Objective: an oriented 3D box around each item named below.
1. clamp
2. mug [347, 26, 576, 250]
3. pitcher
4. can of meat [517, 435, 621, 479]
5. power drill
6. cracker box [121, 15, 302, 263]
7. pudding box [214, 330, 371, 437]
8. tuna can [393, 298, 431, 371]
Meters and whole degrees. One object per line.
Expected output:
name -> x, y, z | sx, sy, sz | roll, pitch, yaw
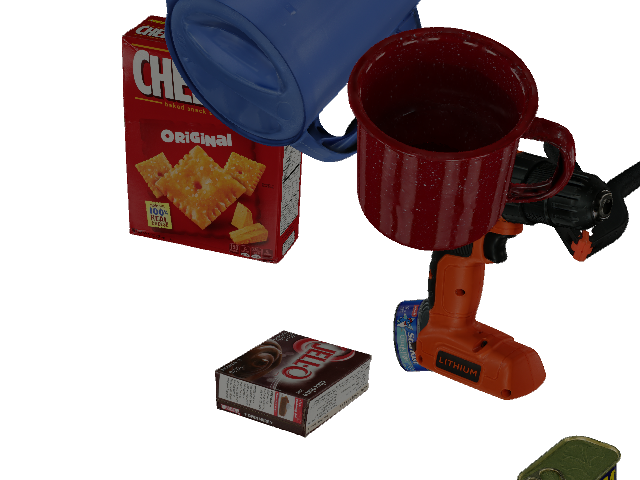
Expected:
clamp -> 0.273, -0.050, 1.109 | 0.120, 0.039, 0.171 | 17, 45, 20
mug -> 0.072, -0.047, 0.549 | 0.117, 0.093, 0.081 | 9, -38, 8
pitcher -> 0.013, -0.185, 0.817 | 0.145, 0.149, 0.242 | 26, 58, 31
can of meat -> 0.218, 0.233, 0.933 | 0.058, 0.084, 0.101 | 13, 27, 41
power drill -> 0.134, 0.021, 0.806 | 0.057, 0.188, 0.185 | -17, 24, -39
cracker box -> -0.103, -0.094, 1.030 | 0.164, 0.214, 0.072 | 12, 32, 14
pudding box -> -0.022, 0.117, 0.895 | 0.090, 0.039, 0.113 | 12, 21, 27
tuna can -> 0.115, 0.112, 1.259 | 0.034, 0.086, 0.086 | -5, -2, 23
